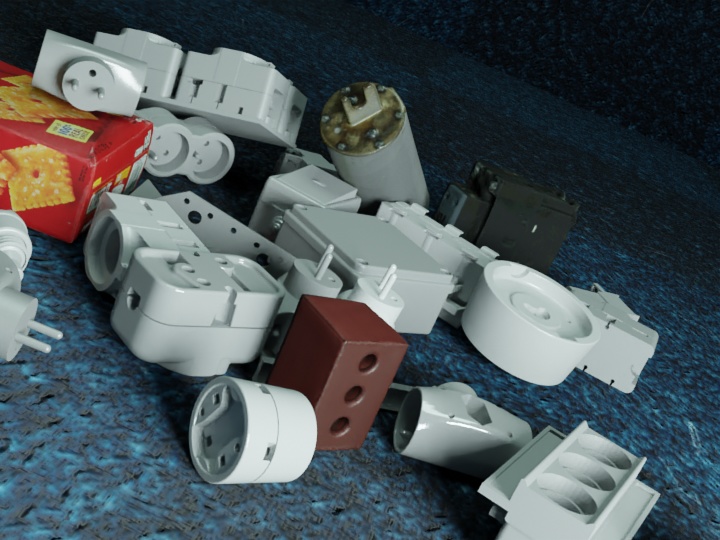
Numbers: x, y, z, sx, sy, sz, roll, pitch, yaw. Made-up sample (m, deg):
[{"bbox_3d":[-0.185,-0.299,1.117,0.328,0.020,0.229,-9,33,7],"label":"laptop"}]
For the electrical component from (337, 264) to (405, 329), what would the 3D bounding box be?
[{"bbox_3d":[0.005,0.032,0.747,0.043,0.079,0.077,27,18,-8],"label":"electrical component"}]

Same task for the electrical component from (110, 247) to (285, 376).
[{"bbox_3d":[-0.102,0.026,0.666,0.095,0.059,0.054,5,26,-44],"label":"electrical component"}]

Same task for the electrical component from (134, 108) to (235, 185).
[{"bbox_3d":[-0.188,-0.122,0.972,0.138,0.052,0.074,7,25,-41],"label":"electrical component"}]

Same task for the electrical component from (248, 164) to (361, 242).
[{"bbox_3d":[-0.049,-0.051,0.933,0.062,0.061,0.096,30,20,16],"label":"electrical component"}]

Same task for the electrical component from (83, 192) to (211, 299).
[{"bbox_3d":[-0.147,-0.010,0.724,0.056,0.050,0.089,7,25,-40],"label":"electrical component"}]

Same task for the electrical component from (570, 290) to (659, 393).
[{"bbox_3d":[0.215,0.062,0.963,0.089,0.050,0.056,28,20,12],"label":"electrical component"}]

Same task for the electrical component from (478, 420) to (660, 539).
[{"bbox_3d":[0.118,0.139,0.620,0.079,0.063,0.121,31,20,20],"label":"electrical component"}]

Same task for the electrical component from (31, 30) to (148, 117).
[{"bbox_3d":[-0.200,-0.140,0.793,0.077,0.043,0.079,16,19,-19],"label":"electrical component"}]

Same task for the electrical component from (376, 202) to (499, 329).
[{"bbox_3d":[0.062,-0.009,0.948,0.121,0.063,0.079,34,21,28],"label":"electrical component"}]

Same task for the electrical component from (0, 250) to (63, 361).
[{"bbox_3d":[-0.200,0.024,0.578,0.079,0.043,0.077,22,19,-4],"label":"electrical component"}]

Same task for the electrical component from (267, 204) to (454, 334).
[{"bbox_3d":[0.000,0.000,0.862,0.109,0.056,0.109,6,25,-41],"label":"electrical component"}]

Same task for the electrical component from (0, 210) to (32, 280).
[{"bbox_3d":[-0.221,-0.012,0.667,0.035,0.035,0.061,10,25,-35],"label":"electrical component"}]

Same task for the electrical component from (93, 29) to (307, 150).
[{"bbox_3d":[-0.155,-0.175,1.030,0.186,0.060,0.105,14,-3,15],"label":"electrical component"}]

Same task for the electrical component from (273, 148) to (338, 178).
[{"bbox_3d":[-0.051,-0.092,1.072,0.081,0.042,0.064,13,20,-30],"label":"electrical component"}]

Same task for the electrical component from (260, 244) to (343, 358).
[{"bbox_3d":[-0.037,0.019,0.732,0.044,0.079,0.077,26,19,-8],"label":"electrical component"}]

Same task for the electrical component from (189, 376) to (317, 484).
[{"bbox_3d":[-0.056,0.086,0.570,0.047,0.055,0.055,13,21,-40],"label":"electrical component"}]

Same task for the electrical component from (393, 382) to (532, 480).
[{"bbox_3d":[0.063,0.098,0.694,0.077,0.043,0.079,19,20,-14],"label":"electrical component"}]

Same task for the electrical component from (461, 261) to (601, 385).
[{"bbox_3d":[0.134,0.048,0.879,0.108,0.060,0.108,23,26,-12],"label":"electrical component"}]

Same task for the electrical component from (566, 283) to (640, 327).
[{"bbox_3d":[0.224,0.046,1.031,0.064,0.042,0.081,13,21,-20],"label":"electrical component"}]
